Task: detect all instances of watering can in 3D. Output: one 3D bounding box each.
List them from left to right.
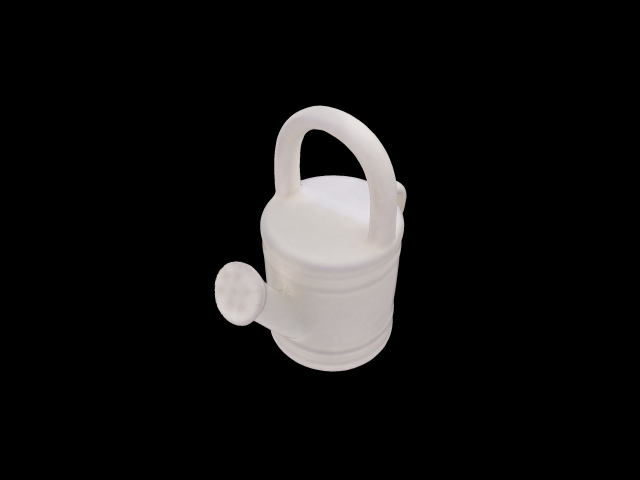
[{"bbox_3d":[0.005,0.002,0.399,0.100,0.194,0.173,13,45,14],"label":"watering can"}]
